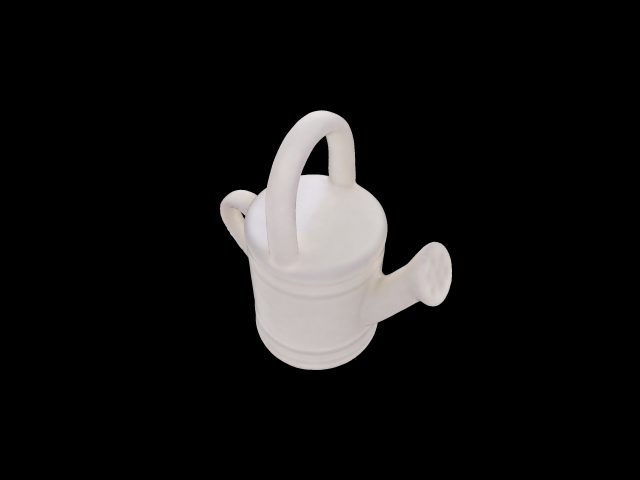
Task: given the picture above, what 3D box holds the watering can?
[{"bbox_3d":[0.005,0.000,0.401,0.172,0.194,0.101,7,47,6],"label":"watering can"}]
